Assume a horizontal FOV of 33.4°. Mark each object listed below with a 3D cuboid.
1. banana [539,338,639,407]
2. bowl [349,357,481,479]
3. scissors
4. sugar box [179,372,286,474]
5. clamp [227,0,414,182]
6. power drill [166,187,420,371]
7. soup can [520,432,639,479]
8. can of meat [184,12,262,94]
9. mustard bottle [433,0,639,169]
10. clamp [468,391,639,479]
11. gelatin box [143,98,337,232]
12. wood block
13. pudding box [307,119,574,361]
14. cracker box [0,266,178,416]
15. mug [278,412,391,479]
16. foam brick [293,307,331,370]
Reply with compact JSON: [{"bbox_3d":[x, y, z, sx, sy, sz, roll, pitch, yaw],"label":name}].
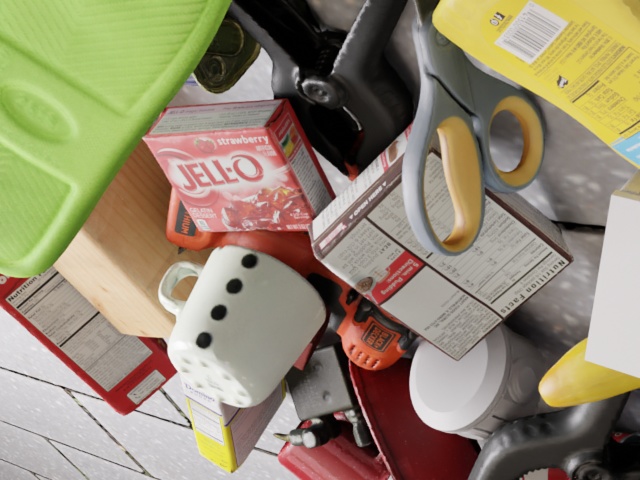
[{"bbox_3d":[0.211,0.063,0.536,0.198,0.069,0.037,6,178,22],"label":"banana"},{"bbox_3d":[0.081,0.145,0.773,0.162,0.055,0.162,61,-174,-12],"label":"bowl"},{"bbox_3d":[0.067,-0.091,0.485,0.016,0.096,0.202,22,123,48],"label":"scissors"},{"bbox_3d":[-0.071,0.123,0.907,0.048,0.093,0.176,25,151,17],"label":"sugar box"},{"bbox_3d":[-0.004,-0.094,0.549,0.120,0.039,0.171,23,151,21],"label":"clamp"},{"bbox_3d":[-0.004,0.001,0.681,0.187,0.057,0.185,32,149,4],"label":"power drill"},{"bbox_3d":[0.181,0.165,0.738,0.068,0.068,0.102,46,150,-23],"label":"soup can"},{"bbox_3d":[-0.091,-0.129,0.565,0.084,0.057,0.102,11,144,39],"label":"can of meat"},{"bbox_3d":[0.143,-0.064,0.422,0.191,0.058,0.096,35,155,-2],"label":"mustard bottle"},{"bbox_3d":[0.175,0.134,0.643,0.164,0.036,0.210,38,121,-15],"label":"clamp"},{"bbox_3d":[-0.045,-0.039,0.592,0.089,0.030,0.073,0,134,33],"label":"gelatin box"},{"bbox_3d":[-0.158,-0.029,0.758,0.090,0.090,0.206,-1,137,47],"label":"wood block"},{"bbox_3d":[0.064,0.002,0.568,0.113,0.039,0.090,35,112,-25],"label":"pudding box"},{"bbox_3d":[-0.224,0.030,0.878,0.213,0.072,0.164,50,175,-31],"label":"cracker box"},{"bbox_3d":[0.021,0.174,0.900,0.081,0.093,0.117,37,149,2],"label":"mug"},{"bbox_3d":[-0.030,0.049,0.790,0.078,0.051,0.053,30,151,5],"label":"foam brick"}]
